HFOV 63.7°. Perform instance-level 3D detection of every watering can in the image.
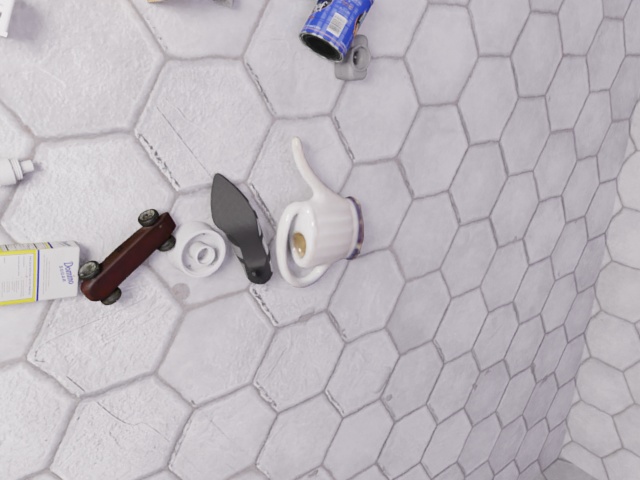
[{"bbox_3d":[0.004,-0.058,1.156,0.225,0.105,0.343,-8,112,-38],"label":"watering can"}]
